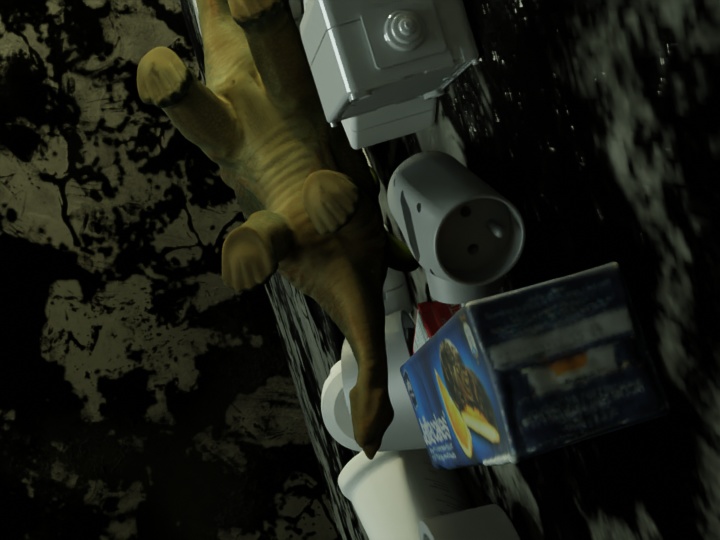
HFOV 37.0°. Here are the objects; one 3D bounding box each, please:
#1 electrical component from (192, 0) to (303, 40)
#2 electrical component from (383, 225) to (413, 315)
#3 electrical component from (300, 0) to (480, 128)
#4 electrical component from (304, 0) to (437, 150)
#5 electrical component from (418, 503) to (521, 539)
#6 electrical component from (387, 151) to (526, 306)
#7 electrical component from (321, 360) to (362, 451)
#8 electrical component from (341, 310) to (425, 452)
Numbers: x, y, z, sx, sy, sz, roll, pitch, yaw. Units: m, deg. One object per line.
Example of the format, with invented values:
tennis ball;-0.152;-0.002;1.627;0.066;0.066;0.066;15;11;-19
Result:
electrical component;-0.086;-0.196;0.879;0.047;0.083;0.075;86;164;-59
electrical component;0.000;0.000;0.821;0.095;0.054;0.059;-130;24;-70
electrical component;0.011;-0.109;0.491;0.096;0.062;0.061;170;83;-82
electrical component;0.005;-0.104;0.592;0.075;0.047;0.083;89;162;-63
electrical component;0.082;0.195;0.655;0.108;0.060;0.108;163;90;-82
electrical component;0.048;-0.010;0.515;0.077;0.043;0.079;-125;19;-65
electrical component;0.005;0.114;0.942;0.051;0.080;0.080;-120;14;-79
electrical component;0.030;0.079;0.753;0.099;0.064;0.099;48;-146;-48
